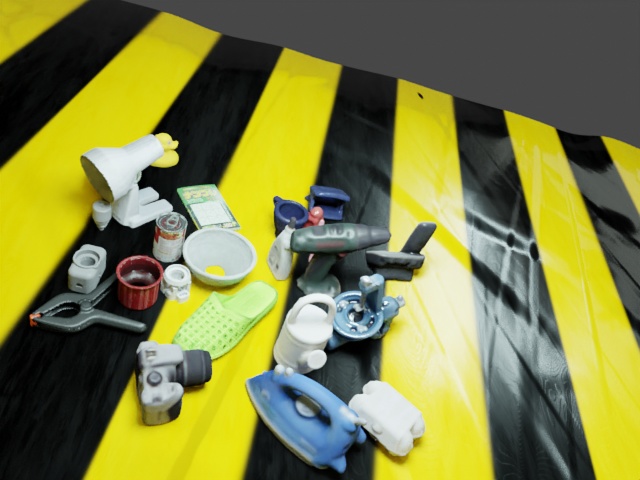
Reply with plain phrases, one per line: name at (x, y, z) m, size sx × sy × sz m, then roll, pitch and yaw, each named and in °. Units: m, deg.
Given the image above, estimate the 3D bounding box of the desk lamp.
desk lamp at (-0.444, -0.138, 1.330) m, size 0.117 × 0.213 × 0.204 m, roll 39°, pitch 43°, yaw 20°

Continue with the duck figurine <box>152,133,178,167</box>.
duck figurine at (-0.435, -0.252, 1.559) m, size 0.105 × 0.086 × 0.077 m, roll 2°, pitch 44°, yaw -22°

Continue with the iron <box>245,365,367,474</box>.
iron at (-0.028, 0.308, 1.075) m, size 0.258 × 0.141 × 0.119 m, roll 33°, pitch 41°, yaw 14°

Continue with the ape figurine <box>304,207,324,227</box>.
ape figurine at (-0.019, -0.050, 1.514) m, size 0.076 × 0.092 × 0.077 m, roll -18°, pitch 54°, yaw -37°

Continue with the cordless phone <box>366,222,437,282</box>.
cordless phone at (0.211, 0.014, 1.472) m, size 0.148 × 0.185 × 0.094 m, roll 1°, pitch 44°, yaw -23°

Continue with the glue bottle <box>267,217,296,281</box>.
glue bottle at (-0.082, 0.013, 1.353) m, size 0.037 × 0.173 × 0.078 m, roll -6°, pitch 47°, yaw -29°

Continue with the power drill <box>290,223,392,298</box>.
power drill at (0.032, 0.041, 1.345) m, size 0.230 × 0.208 × 0.075 m, roll 5°, pitch 43°, yaw -19°

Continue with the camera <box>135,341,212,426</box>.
camera at (-0.268, 0.250, 1.064) m, size 0.137 × 0.101 × 0.143 m, roll -1°, pitch 45°, yaw -25°

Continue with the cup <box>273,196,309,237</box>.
cup at (-0.091, -0.050, 1.480) m, size 0.092 × 0.095 × 0.117 m, roll -22°, pitch 56°, yaw -39°

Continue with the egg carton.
egg carton at (0.133, 0.357, 1.147) m, size 0.150 × 0.069 × 0.107 m, roll 38°, pitch 43°, yaw 19°

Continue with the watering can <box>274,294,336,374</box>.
watering can at (-0.022, 0.186, 1.171) m, size 0.101 × 0.194 × 0.172 m, roll -12°, pitch 50°, yaw -33°

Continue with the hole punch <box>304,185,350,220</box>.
hole punch at (0.021, -0.121, 1.611) m, size 0.109 × 0.091 × 0.101 m, roll 8°, pitch 42°, yaw -16°

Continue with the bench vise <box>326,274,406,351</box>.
bench vise at (0.105, 0.136, 1.263) m, size 0.121 × 0.220 × 0.208 m, roll 38°, pitch 43°, yaw 19°

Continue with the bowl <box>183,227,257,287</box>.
bowl at (-0.234, 0.052, 1.320) m, size 0.167 × 0.075 × 0.167 m, roll 12°, pitch 41°, yaw -11°

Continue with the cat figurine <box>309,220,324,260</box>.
cat figurine at (0.013, 0.005, 1.447) m, size 0.067 × 0.118 × 0.127 m, roll 3°, pitch 43°, yaw -21°
